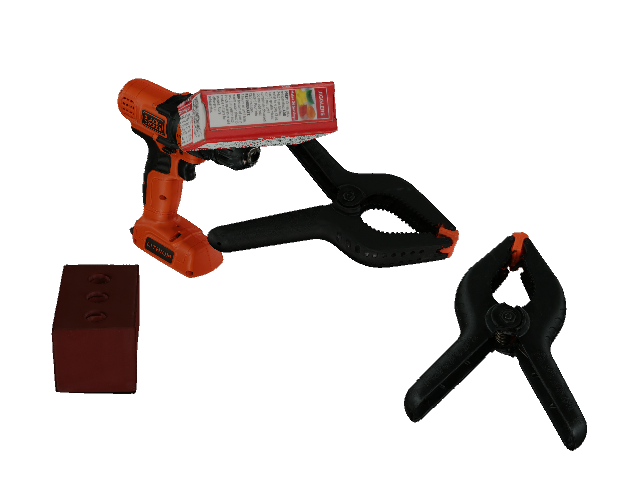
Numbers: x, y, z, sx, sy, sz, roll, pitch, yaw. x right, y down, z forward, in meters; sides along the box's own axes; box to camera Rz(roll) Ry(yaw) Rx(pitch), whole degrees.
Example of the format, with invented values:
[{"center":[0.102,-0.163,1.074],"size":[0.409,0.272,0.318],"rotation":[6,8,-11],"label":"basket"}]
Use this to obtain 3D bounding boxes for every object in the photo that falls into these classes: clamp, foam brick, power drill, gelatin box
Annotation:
[{"center":[0.014,-0.022,0.934],"size":[0.210,0.164,0.036],"rotation":[25,-33,9],"label":"clamp"},{"center":[-0.146,0.057,0.703],"size":[0.053,0.051,0.078],"rotation":[1,30,-9],"label":"foam brick"},{"center":[-0.136,-0.059,1.099],"size":[0.185,0.188,0.057],"rotation":[29,38,34],"label":"power drill"},{"center":[-0.037,-0.069,0.596],"size":[0.073,0.030,0.089],"rotation":[-6,3,-15],"label":"gelatin box"},{"center":[0.121,0.067,0.754],"size":[0.120,0.171,0.039],"rotation":[6,-41,0],"label":"clamp"}]
